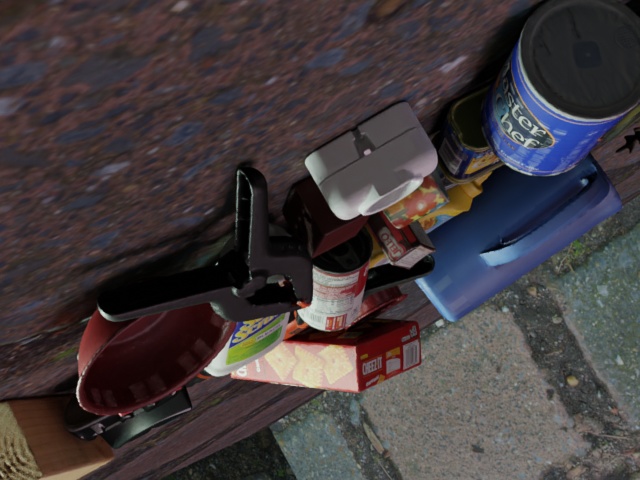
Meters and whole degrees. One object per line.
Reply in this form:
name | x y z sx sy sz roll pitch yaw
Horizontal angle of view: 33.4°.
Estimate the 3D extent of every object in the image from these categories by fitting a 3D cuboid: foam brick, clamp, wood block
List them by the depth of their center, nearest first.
clamp | -0.073 0.030 0.869 0.164 0.036 0.209 -36 152 7
foam brick | 0.006 -0.025 0.937 0.051 0.053 0.078 -26 169 -16
clamp | 0.038 0.048 1.144 0.120 0.039 0.172 13 147 -29
wood block | -0.319 0.233 1.182 0.091 0.090 0.206 -30 170 5

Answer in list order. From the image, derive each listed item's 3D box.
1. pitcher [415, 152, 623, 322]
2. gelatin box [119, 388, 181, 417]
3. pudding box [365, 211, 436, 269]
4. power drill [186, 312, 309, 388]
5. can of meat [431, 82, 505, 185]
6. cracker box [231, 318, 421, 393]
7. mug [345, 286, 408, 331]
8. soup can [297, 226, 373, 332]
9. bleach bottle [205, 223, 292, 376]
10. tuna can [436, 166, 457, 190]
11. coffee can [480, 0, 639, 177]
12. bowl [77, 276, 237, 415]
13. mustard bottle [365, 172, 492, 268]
pitcher | 0.213 -0.016 1.214 0.243 0.145 0.149 -38 149 3
gelatin box | -0.180 0.122 1.071 0.073 0.030 0.089 -23 125 -34
pudding box | 0.068 -0.019 1.026 0.039 0.090 0.113 -33 170 11
power drill | -0.090 0.116 1.299 0.185 0.057 0.187 -34 174 39
can of meat | 0.156 -0.103 0.963 0.102 0.057 0.084 -27 168 -10
cracker box | 0.007 0.148 1.462 0.214 0.072 0.163 2 -171 35
mug | 0.046 0.063 1.374 0.117 0.081 0.093 -20 166 -44
soup can | 0.012 0.034 1.027 0.068 0.068 0.102 -25 149 -23
bleach bottle | -0.073 0.051 1.024 0.102 0.068 0.251 -26 161 -17
tuna can | 0.139 -0.082 1.074 0.086 0.034 0.086 -29 168 -7
coffee can | 0.192 -0.120 0.850 0.102 0.103 0.140 -28 169 -10
bowl | -0.154 0.083 0.947 0.162 0.055 0.162 -30 153 -17
mustard bottle | 0.104 -0.029 1.163 0.192 0.058 0.096 -34 168 22
